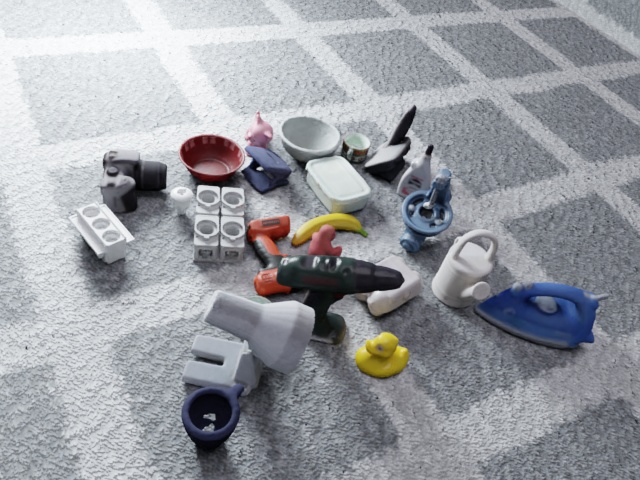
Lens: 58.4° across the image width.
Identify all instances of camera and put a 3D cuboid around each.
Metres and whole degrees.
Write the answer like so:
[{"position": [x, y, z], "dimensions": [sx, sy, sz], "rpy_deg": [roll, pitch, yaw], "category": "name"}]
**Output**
[{"position": [-0.416, -0.143, 1.291], "dimensions": [0.137, 0.101, 0.143], "rpy_deg": [2, 46, -14], "category": "camera"}]

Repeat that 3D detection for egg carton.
[{"position": [0.147, 0.098, 1.235], "dimensions": [0.151, 0.069, 0.107], "rpy_deg": [-27, 58, -35], "category": "egg carton"}]

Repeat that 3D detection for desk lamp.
[{"position": [-0.124, 0.176, 0.981], "dimensions": [0.203, 0.213, 0.118], "rpy_deg": [12, 45, -3], "category": "desk lamp"}]

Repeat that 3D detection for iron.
[{"position": [0.480, 0.139, 1.237], "dimensions": [0.258, 0.141, 0.118], "rpy_deg": [12, 45, -4], "category": "iron"}]

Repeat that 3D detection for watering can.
[{"position": [0.324, 0.057, 1.235], "dimensions": [0.101, 0.194, 0.172], "rpy_deg": [-12, 51, -25], "category": "watering can"}]

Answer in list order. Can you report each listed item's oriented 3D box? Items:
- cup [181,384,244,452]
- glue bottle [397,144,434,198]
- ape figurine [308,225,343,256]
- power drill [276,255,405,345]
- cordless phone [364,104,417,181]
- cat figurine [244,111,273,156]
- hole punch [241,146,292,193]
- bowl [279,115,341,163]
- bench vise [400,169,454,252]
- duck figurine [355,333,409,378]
[{"position": [-0.171, 0.293, 0.938], "dimensions": [0.091, 0.095, 0.118], "rpy_deg": [35, 48, 18], "category": "cup"}, {"position": [0.254, -0.174, 1.456], "dimensions": [0.078, 0.173, 0.037], "rpy_deg": [21, 45, 6], "category": "glue bottle"}, {"position": [0.012, 0.005, 1.272], "dimensions": [0.076, 0.092, 0.077], "rpy_deg": [-23, 56, -32], "category": "ape figurine"}, {"position": [0.025, 0.108, 1.093], "dimensions": [0.229, 0.208, 0.075], "rpy_deg": [12, 45, -3], "category": "power drill"}, {"position": [0.196, -0.265, 1.520], "dimensions": [0.094, 0.185, 0.148], "rpy_deg": [25, 45, 9], "category": "cordless phone"}, {"position": [-0.157, -0.282, 1.487], "dimensions": [0.067, 0.118, 0.127], "rpy_deg": [1, 47, -15], "category": "cat figurine"}, {"position": [-0.131, -0.188, 1.421], "dimensions": [0.101, 0.091, 0.108], "rpy_deg": [-26, 58, -34], "category": "hole punch"}, {"position": [-0.032, -0.257, 1.527], "dimensions": [0.167, 0.075, 0.167], "rpy_deg": [8, 45, -8], "category": "bowl"}, {"position": [0.262, -0.101, 1.354], "dimensions": [0.121, 0.220, 0.207], "rpy_deg": [17, 45, 1], "category": "bench vise"}, {"position": [0.126, 0.214, 1.105], "dimensions": [0.105, 0.086, 0.077], "rpy_deg": [3, 46, -12], "category": "duck figurine"}]
